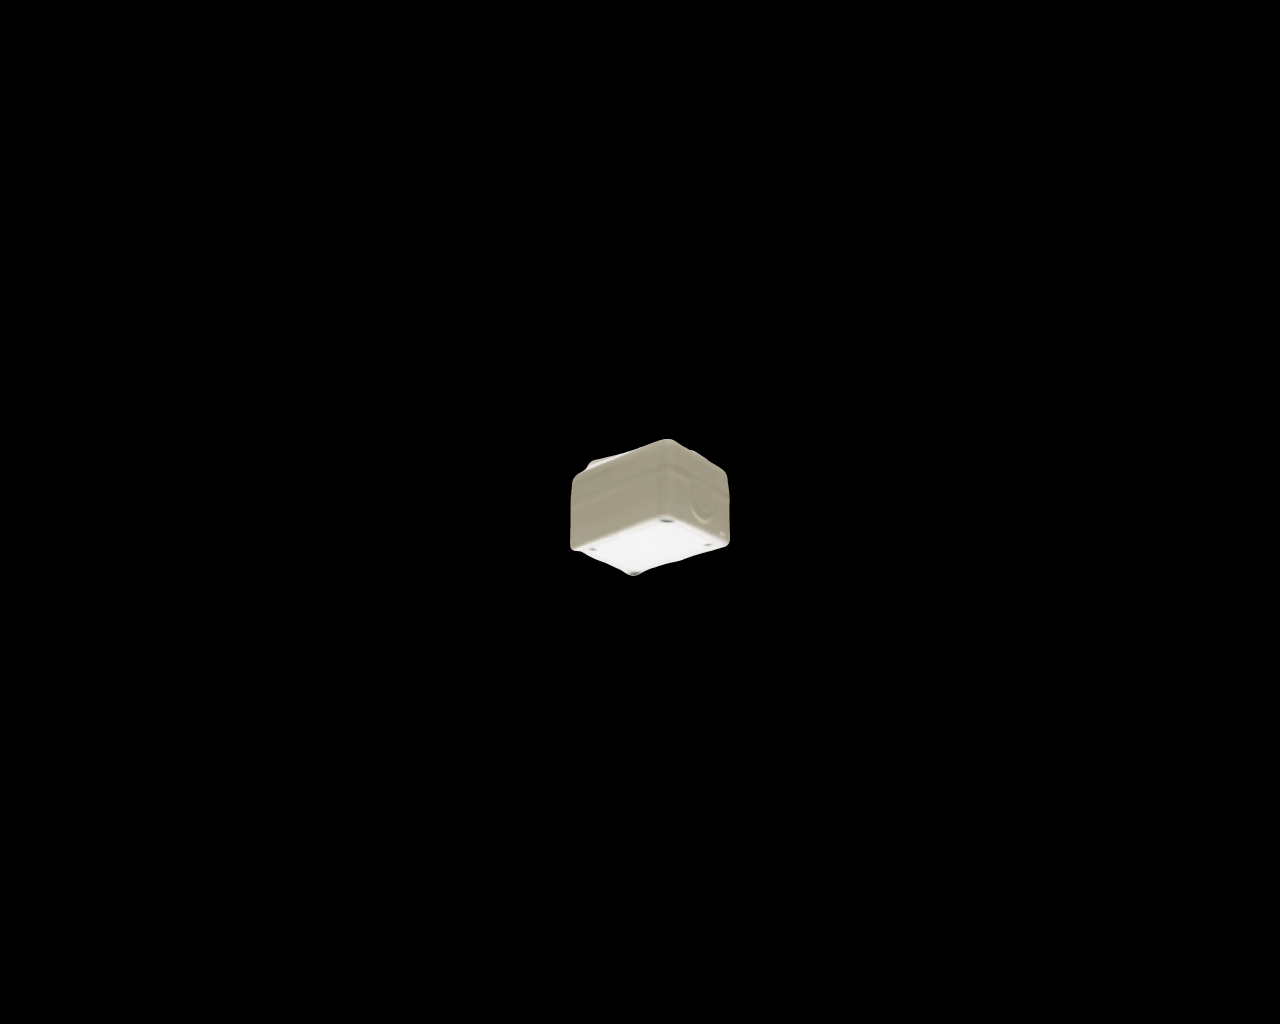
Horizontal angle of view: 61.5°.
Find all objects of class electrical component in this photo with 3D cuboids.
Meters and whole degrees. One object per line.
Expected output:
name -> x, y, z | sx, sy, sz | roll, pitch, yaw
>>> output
electrical component -> 0.001, -0.003, 0.650 | 0.096, 0.061, 0.061 | -20, -32, 36
